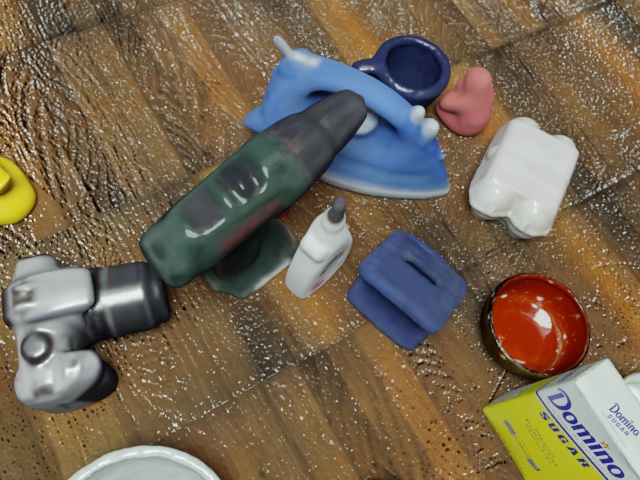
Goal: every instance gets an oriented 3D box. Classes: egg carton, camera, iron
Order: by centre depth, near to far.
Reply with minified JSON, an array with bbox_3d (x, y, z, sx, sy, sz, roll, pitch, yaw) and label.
[{"bbox_3d":[-0.213,0.075,0.541,0.137,0.101,0.143,-11,69,-13],"label":"camera"},{"bbox_3d":[0.049,-0.137,0.649,0.258,0.141,0.119,23,66,2],"label":"iron"},{"bbox_3d":[0.245,-0.077,0.693,0.107,0.069,0.150,28,66,4],"label":"egg carton"}]

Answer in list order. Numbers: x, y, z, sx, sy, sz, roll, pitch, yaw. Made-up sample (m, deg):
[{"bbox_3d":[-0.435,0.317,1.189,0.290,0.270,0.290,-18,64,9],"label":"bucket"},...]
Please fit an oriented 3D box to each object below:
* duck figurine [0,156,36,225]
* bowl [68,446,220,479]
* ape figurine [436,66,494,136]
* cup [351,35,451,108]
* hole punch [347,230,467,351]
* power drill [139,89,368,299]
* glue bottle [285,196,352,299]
[{"bbox_3d":[-0.355,-0.067,0.588,0.104,0.086,0.077,26,66,3],"label":"duck figurine"},{"bbox_3d":[-0.150,0.263,0.484,0.167,0.074,0.167,3,67,-7],"label":"bowl"},{"bbox_3d":[0.188,-0.180,0.716,0.078,0.092,0.076,-6,68,-11],"label":"ape figurine"},{"bbox_3d":[0.090,-0.186,0.702,0.118,0.095,0.091,-2,67,-9],"label":"cup"},{"bbox_3d":[0.095,0.044,0.606,0.108,0.091,0.101,40,67,9],"label":"hole punch"},{"bbox_3d":[-0.059,-0.027,0.549,0.230,0.208,0.075,-39,77,-21],"label":"power drill"},{"bbox_3d":[0.005,0.002,0.566,0.037,0.173,0.078,40,67,9],"label":"glue bottle"}]
